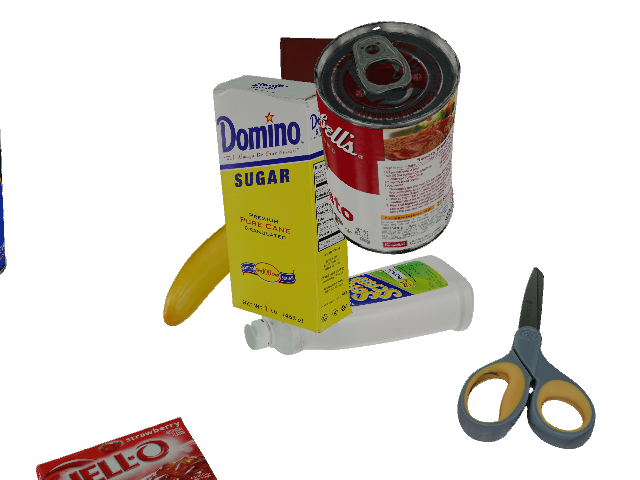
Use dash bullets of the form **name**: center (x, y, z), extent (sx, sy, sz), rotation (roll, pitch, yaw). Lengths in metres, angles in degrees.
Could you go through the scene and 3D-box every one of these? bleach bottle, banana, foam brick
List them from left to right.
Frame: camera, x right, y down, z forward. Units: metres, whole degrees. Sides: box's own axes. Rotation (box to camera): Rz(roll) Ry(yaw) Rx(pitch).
- **banana**: center (-0.073, 0.010, 0.984), extent (0.198, 0.069, 0.037), rotation (-33, 42, 2)
- **foam brick**: center (0.000, -0.171, 1.040), extent (0.078, 0.051, 0.053), rotation (0, 13, -4)
- **bleach bottle**: center (0.039, 0.082, 1.181), extent (0.250, 0.068, 0.103), rotation (-13, 32, -25)

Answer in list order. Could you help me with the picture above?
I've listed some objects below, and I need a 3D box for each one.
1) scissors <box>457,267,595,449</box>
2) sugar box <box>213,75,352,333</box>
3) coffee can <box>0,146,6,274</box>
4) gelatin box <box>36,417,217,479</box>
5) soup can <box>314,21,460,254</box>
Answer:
- **scissors**: center (0.160, 0.081, 0.741), extent (0.096, 0.016, 0.201), rotation (19, 36, 23)
- **sugar box**: center (-0.028, -0.028, 0.782), extent (0.093, 0.176, 0.048), rotation (13, 28, 38)
- **coffee can**: center (-0.261, -0.047, 0.700), extent (0.103, 0.140, 0.103), rotation (4, 22, -2)
- **gelatin box**: center (-0.106, 0.140, 0.593), extent (0.089, 0.030, 0.073), rotation (-15, 28, -20)
- **soup can**: center (0.035, -0.049, 0.533), extent (0.068, 0.068, 0.102), rotation (0, -36, 6)
